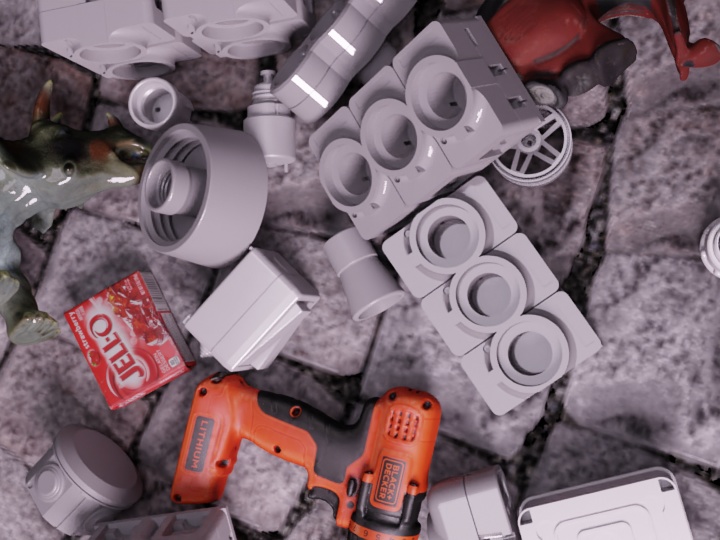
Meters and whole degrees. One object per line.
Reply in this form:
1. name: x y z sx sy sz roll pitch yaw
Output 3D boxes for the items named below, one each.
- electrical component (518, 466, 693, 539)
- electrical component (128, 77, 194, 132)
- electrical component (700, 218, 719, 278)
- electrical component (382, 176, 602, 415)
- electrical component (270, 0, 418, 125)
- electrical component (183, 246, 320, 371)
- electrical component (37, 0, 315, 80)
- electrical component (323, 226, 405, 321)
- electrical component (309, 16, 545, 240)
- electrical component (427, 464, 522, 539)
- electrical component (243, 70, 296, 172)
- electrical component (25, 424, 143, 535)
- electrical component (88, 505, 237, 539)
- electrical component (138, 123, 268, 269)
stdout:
1. electrical component: 0.174 0.189 0.755 0.113 0.057 0.078 -16 84 11
2. electrical component: -0.156 -0.128 0.852 0.040 0.046 0.040 -1 87 13
3. electrical component: 0.262 -0.017 0.744 0.048 0.062 0.048 -1 87 13
4. electrical component: 0.096 0.019 0.779 0.089 0.062 0.150 -35 80 9
5. electrical component: 0.002 -0.165 0.816 0.074 0.052 0.138 38 92 -22
6. electrical component: -0.083 0.038 0.818 0.061 0.062 0.096 44 96 11
7. electrical component: -0.137 -0.196 0.821 0.186 0.105 0.060 -8 85 12
8. electrical component: 0.000 0.000 0.813 0.044 0.044 0.065 -31 76 9
9. electrical component: 0.041 -0.098 0.763 0.150 0.062 0.089 -37 78 40
10. electrical component: 0.085 0.195 0.776 0.059 0.054 0.095 -18 83 11
11. electrical component: -0.071 -0.115 0.835 0.040 0.040 0.078 -3 86 13
12. electrical component: -0.213 0.163 0.832 0.051 0.080 0.080 -46 79 11
13. electrical component: -0.132 0.276 0.788 0.105 0.060 0.186 -10 103 12
14. electrical component: -0.126 -0.058 0.808 0.108 0.060 0.108 -12 73 46
